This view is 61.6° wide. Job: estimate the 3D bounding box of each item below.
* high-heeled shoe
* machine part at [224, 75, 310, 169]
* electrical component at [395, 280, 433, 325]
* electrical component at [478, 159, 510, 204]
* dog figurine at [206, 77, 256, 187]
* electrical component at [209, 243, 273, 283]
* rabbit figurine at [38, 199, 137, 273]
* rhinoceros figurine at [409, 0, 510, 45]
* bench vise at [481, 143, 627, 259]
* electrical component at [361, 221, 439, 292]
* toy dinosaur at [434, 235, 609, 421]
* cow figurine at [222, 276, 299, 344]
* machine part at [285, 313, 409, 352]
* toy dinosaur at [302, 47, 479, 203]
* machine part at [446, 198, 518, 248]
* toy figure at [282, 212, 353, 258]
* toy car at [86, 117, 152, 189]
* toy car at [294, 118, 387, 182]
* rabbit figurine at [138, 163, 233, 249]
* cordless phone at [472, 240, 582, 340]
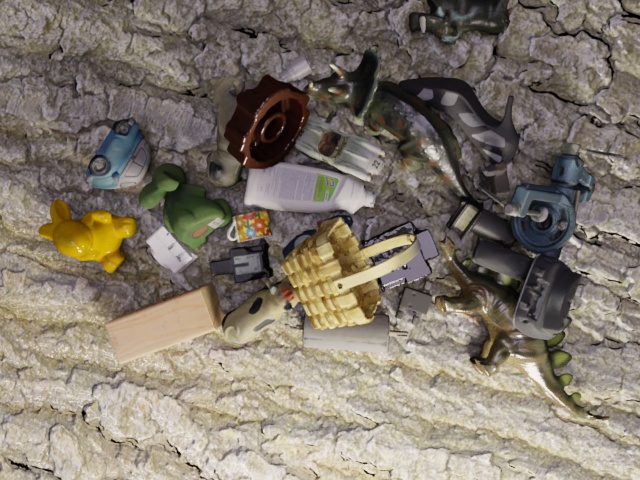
[{"bbox_3d":[0.267,-0.231,1.053,0.249,0.086,0.145,18,125,21],"label":"high-heeled shoe"},{"bbox_3d":[-0.096,-0.211,0.980,0.056,0.179,0.179,39,95,21],"label":"machine part"},{"bbox_3d":[0.190,0.121,1.081,0.063,0.021,0.094,20,94,4],"label":"electrical component"},{"bbox_3d":[0.331,-0.113,1.026,0.045,0.102,0.078,-5,82,8],"label":"electrical component"},{"bbox_3d":[-0.170,-0.198,1.027,0.121,0.172,0.190,16,87,12],"label":"dog figurine"},{"bbox_3d":[-0.159,0.051,1.092,0.119,0.048,0.074,-12,91,6],"label":"electrical component"},{"bbox_3d":[-0.463,-0.015,1.053,0.162,0.173,0.122,31,98,-2],"label":"rabbit figurine"},{"bbox_3d":[0.267,-0.432,1.033,0.190,0.073,0.112,0,103,3],"label":"rhinoceros figurine"},{"bbox_3d":[0.406,-0.071,0.959,0.129,0.240,0.223,37,116,43],"label":"bench vise"},{"bbox_3d":[0.162,0.027,1.062,0.134,0.058,0.115,-24,92,5],"label":"electrical component"},{"bbox_3d":[0.376,0.182,1.030,0.198,0.105,0.471,-33,94,2],"label":"toy dinosaur"},{"bbox_3d":[-0.109,0.132,1.053,0.195,0.127,0.085,-36,92,7],"label":"cow figurine"},{"bbox_3d":[0.052,0.180,1.067,0.243,0.079,0.079,2,93,5],"label":"machine part"},{"bbox_3d":[0.166,-0.206,0.986,0.405,0.192,0.131,37,97,3],"label":"toy dinosaur"},{"bbox_3d":[0.323,-0.026,1.048,0.139,0.039,0.084,23,119,-2],"label":"machine part"},{"bbox_3d":[-0.001,-0.002,1.074,0.154,0.058,0.064,-35,100,4],"label":"toy figure"},{"bbox_3d":[-0.395,-0.162,1.085,0.103,0.109,0.161,34,82,-20],"label":"toy car"},{"bbox_3d":[0.035,-0.175,1.039,0.202,0.056,0.073,28,88,27],"label":"toy car"},{"bbox_3d":[-0.285,-0.079,1.060,0.121,0.159,0.170,-41,74,15],"label":"rabbit figurine"},{"bbox_3d":[0.354,0.084,0.966,0.184,0.088,0.146,22,82,12],"label":"cordless phone"}]
